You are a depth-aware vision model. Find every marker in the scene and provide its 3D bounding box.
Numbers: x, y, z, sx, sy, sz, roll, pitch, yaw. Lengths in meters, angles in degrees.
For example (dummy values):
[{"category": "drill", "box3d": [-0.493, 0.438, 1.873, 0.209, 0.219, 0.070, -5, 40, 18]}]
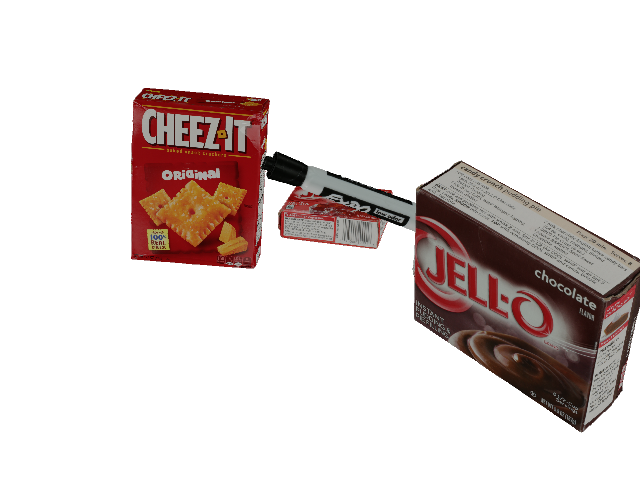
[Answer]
[{"category": "marker", "box3d": [0.018, -0.032, 0.714, 0.121, 0.020, 0.020, 19, -6, -16]}]

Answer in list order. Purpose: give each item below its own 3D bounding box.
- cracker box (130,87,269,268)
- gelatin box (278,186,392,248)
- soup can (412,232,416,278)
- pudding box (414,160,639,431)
[{"category": "cracker box", "box3d": [-0.154, -0.076, 1.354, 0.164, 0.214, 0.072, 5, 22, 2]}, {"category": "gelatin box", "box3d": [0.014, -0.025, 0.941, 0.089, 0.030, 0.073, 7, 25, 11]}, {"category": "soup can", "box3d": [0.148, 0.001, 1.311, 0.068, 0.102, 0.068, 0, 37, 0]}, {"category": "pudding box", "box3d": [0.096, 0.025, 0.515, 0.114, 0.090, 0.039, 32, 53, 33]}]
